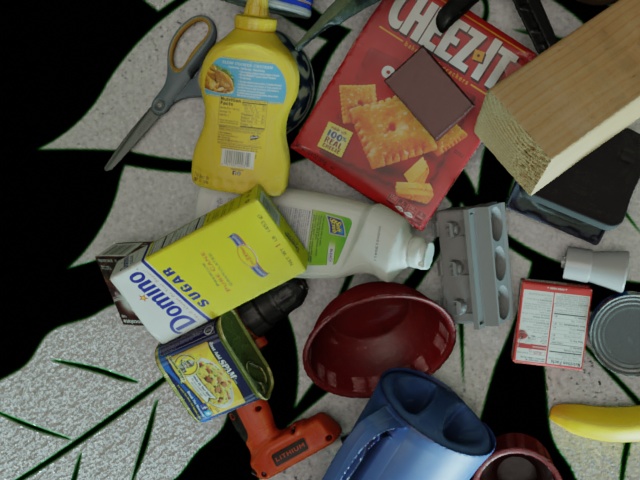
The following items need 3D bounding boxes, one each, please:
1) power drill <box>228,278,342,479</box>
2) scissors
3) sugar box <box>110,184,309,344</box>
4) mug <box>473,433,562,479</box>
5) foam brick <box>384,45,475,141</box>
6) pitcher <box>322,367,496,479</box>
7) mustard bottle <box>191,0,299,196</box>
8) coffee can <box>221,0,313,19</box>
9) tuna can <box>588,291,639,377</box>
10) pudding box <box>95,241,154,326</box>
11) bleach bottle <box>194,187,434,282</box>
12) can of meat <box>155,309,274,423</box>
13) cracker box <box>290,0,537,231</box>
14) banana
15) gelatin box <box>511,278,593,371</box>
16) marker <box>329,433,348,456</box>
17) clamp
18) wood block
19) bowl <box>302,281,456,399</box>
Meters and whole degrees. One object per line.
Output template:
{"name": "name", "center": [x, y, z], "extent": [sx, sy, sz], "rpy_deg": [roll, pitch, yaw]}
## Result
{"name": "power drill", "center": [-0.056, 0.149, 1.158], "extent": [0.184, 0.057, 0.187], "rpy_deg": [-32, 88, 15]}
{"name": "scissors", "center": [-0.152, -0.144, 1.159], "extent": [0.096, 0.016, 0.202], "rpy_deg": [28, 100, 5]}
{"name": "sugar box", "center": [-0.110, 0.027, 1.056], "extent": [0.176, 0.048, 0.093], "rpy_deg": [-29, 111, 14]}
{"name": "mug", "center": [0.201, 0.261, 1.117], "extent": [0.093, 0.081, 0.117], "rpy_deg": [23, 99, 5]}
{"name": "foam brick", "center": [0.106, -0.141, 1.027], "extent": [0.051, 0.053, 0.078], "rpy_deg": [-41, 89, 9]}
{"name": "pitcher", "center": [0.058, 0.262, 1.099], "extent": [0.149, 0.145, 0.243], "rpy_deg": [27, 110, -7]}
{"name": "mustard bottle", "center": [-0.070, -0.143, 1.046], "extent": [0.096, 0.058, 0.192], "rpy_deg": [8, 105, 6]}
{"name": "coffee can", "center": [-0.045, -0.304, 1.079], "extent": [0.103, 0.102, 0.140], "rpy_deg": [13, 98, 7]}
{"name": "tuna can", "center": [0.321, 0.096, 1.103], "extent": [0.086, 0.033, 0.086], "rpy_deg": [1, 97, 9]}
{"name": "pudding box", "center": [-0.175, 0.048, 1.140], "extent": [0.114, 0.039, 0.090], "rpy_deg": [1, 119, 35]}
{"name": "bleach bottle", "center": [-0.007, 0.001, 1.094], "extent": [0.251, 0.068, 0.102], "rpy_deg": [11, 104, 23]}
{"name": "can of meat", "center": [-0.109, 0.131, 1.100], "extent": [0.084, 0.057, 0.102], "rpy_deg": [-25, 107, 17]}
{"name": "cracker box", "center": [0.095, -0.140, 1.092], "extent": [0.164, 0.072, 0.214], "rpy_deg": [33, 100, 4]}
{"name": "banana", "center": [0.342, 0.174, 1.111], "extent": [0.198, 0.037, 0.069], "rpy_deg": [-22, 63, 8]}
{"name": "gelatin box", "center": [0.242, 0.088, 1.117], "extent": [0.073, 0.030, 0.089], "rpy_deg": [6, 98, 7]}
{"name": "marker", "center": [0.067, 0.205, 1.163], "extent": [0.121, 0.020, 0.020], "rpy_deg": [-24, 92, 11]}
{"name": "clamp", "center": [0.191, -0.255, 1.048], "extent": [0.120, 0.039, 0.171], "rpy_deg": [24, 71, -8]}
{"name": "wood block", "center": [0.258, -0.146, 1.012], "extent": [0.206, 0.091, 0.090], "rpy_deg": [-35, 75, -12]}
{"name": "bowl", "center": [0.057, 0.094, 1.110], "extent": [0.162, 0.055, 0.162], "rpy_deg": [-7, 135, -7]}
